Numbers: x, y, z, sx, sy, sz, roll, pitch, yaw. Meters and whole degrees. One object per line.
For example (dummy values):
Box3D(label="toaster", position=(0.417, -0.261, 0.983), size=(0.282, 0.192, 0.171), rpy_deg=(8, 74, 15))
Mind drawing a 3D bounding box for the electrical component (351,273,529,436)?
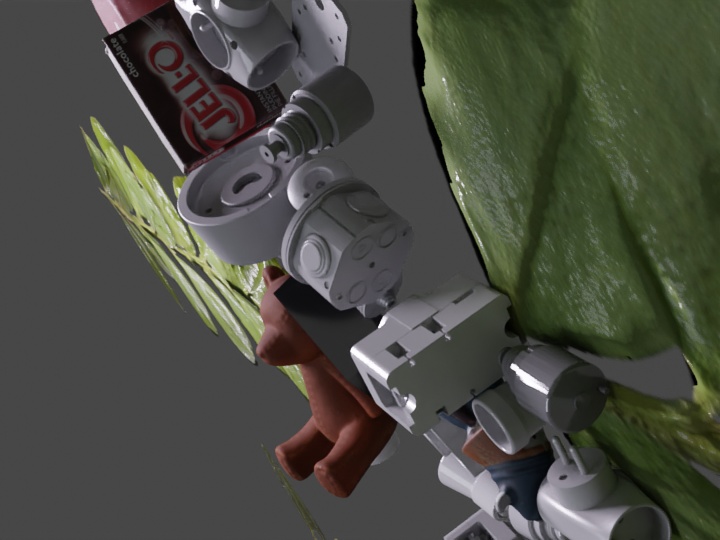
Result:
Box3D(label="electrical component", position=(0.047, 0.048, 0.652), size=(0.056, 0.089, 0.050), rpy_deg=(32, 152, 59))

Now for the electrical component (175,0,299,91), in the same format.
Box3D(label="electrical component", position=(-0.077, -0.167, 0.685), size=(0.077, 0.044, 0.079), rpy_deg=(49, 155, 12))

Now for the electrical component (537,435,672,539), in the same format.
Box3D(label="electrical component", position=(0.136, 0.131, 0.634), size=(0.079, 0.044, 0.077), rpy_deg=(61, 165, -18))

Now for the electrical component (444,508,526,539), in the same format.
Box3D(label="electrical component", position=(0.118, 0.256, 0.948), size=(0.050, 0.056, 0.089), rpy_deg=(42, 160, 45))

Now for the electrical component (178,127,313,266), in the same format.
Box3D(label="electrical component", position=(-0.076, -0.051, 0.816), size=(0.108, 0.108, 0.060), rpy_deg=(38, 163, 51))

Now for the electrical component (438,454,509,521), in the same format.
Box3D(label="electrical component", position=(0.099, 0.168, 0.850), size=(0.065, 0.044, 0.044), rpy_deg=(34, 155, 45))

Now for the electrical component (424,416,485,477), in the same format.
Box3D(label="electrical component", position=(0.072, 0.101, 0.790), size=(0.099, 0.064, 0.099), rpy_deg=(47, 177, 4))

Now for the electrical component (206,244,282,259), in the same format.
Box3D(label="electrical component", position=(-0.092, -0.034, 0.999), size=(0.077, 0.065, 0.047), rpy_deg=(29, 170, -12))

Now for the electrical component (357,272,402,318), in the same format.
Box3D(label="electrical component", position=(0.000, 0.000, 0.796), size=(0.081, 0.043, 0.043), rpy_deg=(47, 163, 34))

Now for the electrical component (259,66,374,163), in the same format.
Box3D(label="electrical component", position=(-0.027, -0.088, 0.632), size=(0.040, 0.078, 0.040), rpy_deg=(35, 149, 26))

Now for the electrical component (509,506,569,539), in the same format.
Box3D(label="electrical component", position=(0.134, 0.171, 0.740), size=(0.040, 0.040, 0.078), rpy_deg=(59, 166, -10))

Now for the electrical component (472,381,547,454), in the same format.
Box3D(label="electrical component", position=(0.097, 0.082, 0.649), size=(0.040, 0.046, 0.040), rpy_deg=(51, 165, 19))

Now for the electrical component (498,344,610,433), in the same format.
Box3D(label="electrical component", position=(0.102, 0.060, 0.596), size=(0.078, 0.040, 0.040), rpy_deg=(31, 151, 60))

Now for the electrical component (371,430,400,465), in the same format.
Box3D(label="electrical component", position=(0.008, 0.168, 1.125), size=(0.055, 0.055, 0.047), rpy_deg=(34, 150, 56))

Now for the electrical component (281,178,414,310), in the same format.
Box3D(label="electrical component", position=(-0.008, -0.017, 0.714), size=(0.051, 0.080, 0.080), rpy_deg=(40, 159, 33))

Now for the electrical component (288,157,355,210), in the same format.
Box3D(label="electrical component", position=(-0.021, -0.047, 0.765), size=(0.048, 0.048, 0.062), rpy_deg=(48, 171, 31))
